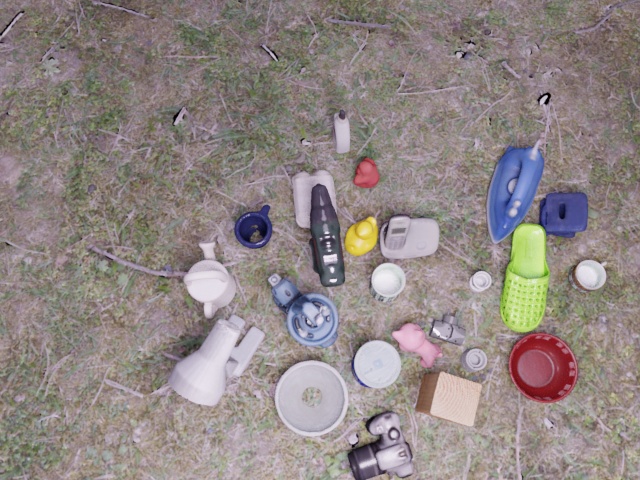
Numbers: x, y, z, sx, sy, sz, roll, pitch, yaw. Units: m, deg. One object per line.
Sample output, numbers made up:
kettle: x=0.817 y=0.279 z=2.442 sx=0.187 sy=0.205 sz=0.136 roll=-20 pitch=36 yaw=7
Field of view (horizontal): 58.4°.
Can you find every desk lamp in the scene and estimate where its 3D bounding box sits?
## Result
desk lamp: x=-0.227 y=0.259 z=1.275 sx=0.118 sy=0.213 sz=0.203 roll=30 pitch=77 yaw=7

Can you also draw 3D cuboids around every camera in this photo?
camera: x=0.129 y=0.471 z=1.280 sx=0.137 sy=0.101 sz=0.143 roll=-17 pitch=76 yaw=-5

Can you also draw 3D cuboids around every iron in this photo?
iron: x=0.488 y=-0.122 z=1.419 sx=0.118 sy=0.141 sz=0.258 roll=20 pitch=76 yaw=5

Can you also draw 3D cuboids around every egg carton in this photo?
egg carton: x=-0.013 y=-0.104 z=1.447 sx=0.107 sy=0.069 sz=0.150 roll=-7 pitch=75 yaw=-2

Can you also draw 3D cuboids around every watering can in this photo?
watering can: x=-0.261 y=0.090 z=1.329 sx=0.101 sy=0.194 sz=0.173 roll=-24 pitch=77 yaw=-6

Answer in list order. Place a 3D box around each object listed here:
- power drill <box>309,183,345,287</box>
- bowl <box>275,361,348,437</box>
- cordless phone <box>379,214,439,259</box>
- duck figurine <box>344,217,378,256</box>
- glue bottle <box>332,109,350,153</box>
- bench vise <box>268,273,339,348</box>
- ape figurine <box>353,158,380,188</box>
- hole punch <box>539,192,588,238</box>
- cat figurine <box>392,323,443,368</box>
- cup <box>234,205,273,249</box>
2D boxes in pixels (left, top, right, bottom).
power drill: x=0.012 y=0.005 z=1.346 sx=0.075 sy=0.208 sz=0.229 roll=-10 pitch=75 yaw=-3
bowl: x=-0.018 y=0.364 z=1.320 sx=0.167 sy=0.075 sz=0.167 roll=0 pitch=75 yaw=0
cordless phone: x=0.218 y=-0.020 z=1.367 sx=0.147 sy=0.185 sz=0.094 roll=-8 pitch=75 yaw=-2
duck figurine: x=0.104 y=-0.014 z=1.415 sx=0.077 sy=0.086 sz=0.105 roll=37 pitch=78 yaw=9
glue bottle: x=0.053 y=-0.285 z=1.442 sx=0.037 sy=0.173 sz=0.078 roll=-14 pitch=75 yaw=-4
bench vise: x=-0.048 y=0.161 z=1.299 sx=0.207 sy=0.220 sz=0.121 roll=28 pitch=77 yaw=7
ape figurine: x=0.117 y=-0.174 z=1.455 sx=0.078 sy=0.092 sz=0.076 roll=-42 pitch=79 yaw=-10
hole punch: x=0.606 y=-0.063 z=1.430 sx=0.101 sy=0.091 sz=0.109 roll=7 pitch=75 yaw=2
cat figurine: x=0.229 y=0.239 z=1.333 sx=0.127 sy=0.118 sz=0.067 roll=34 pitch=78 yaw=8
cup: x=-0.154 y=-0.027 z=1.412 sx=0.091 sy=0.095 sz=0.118 roll=26 pitch=77 yaw=7
